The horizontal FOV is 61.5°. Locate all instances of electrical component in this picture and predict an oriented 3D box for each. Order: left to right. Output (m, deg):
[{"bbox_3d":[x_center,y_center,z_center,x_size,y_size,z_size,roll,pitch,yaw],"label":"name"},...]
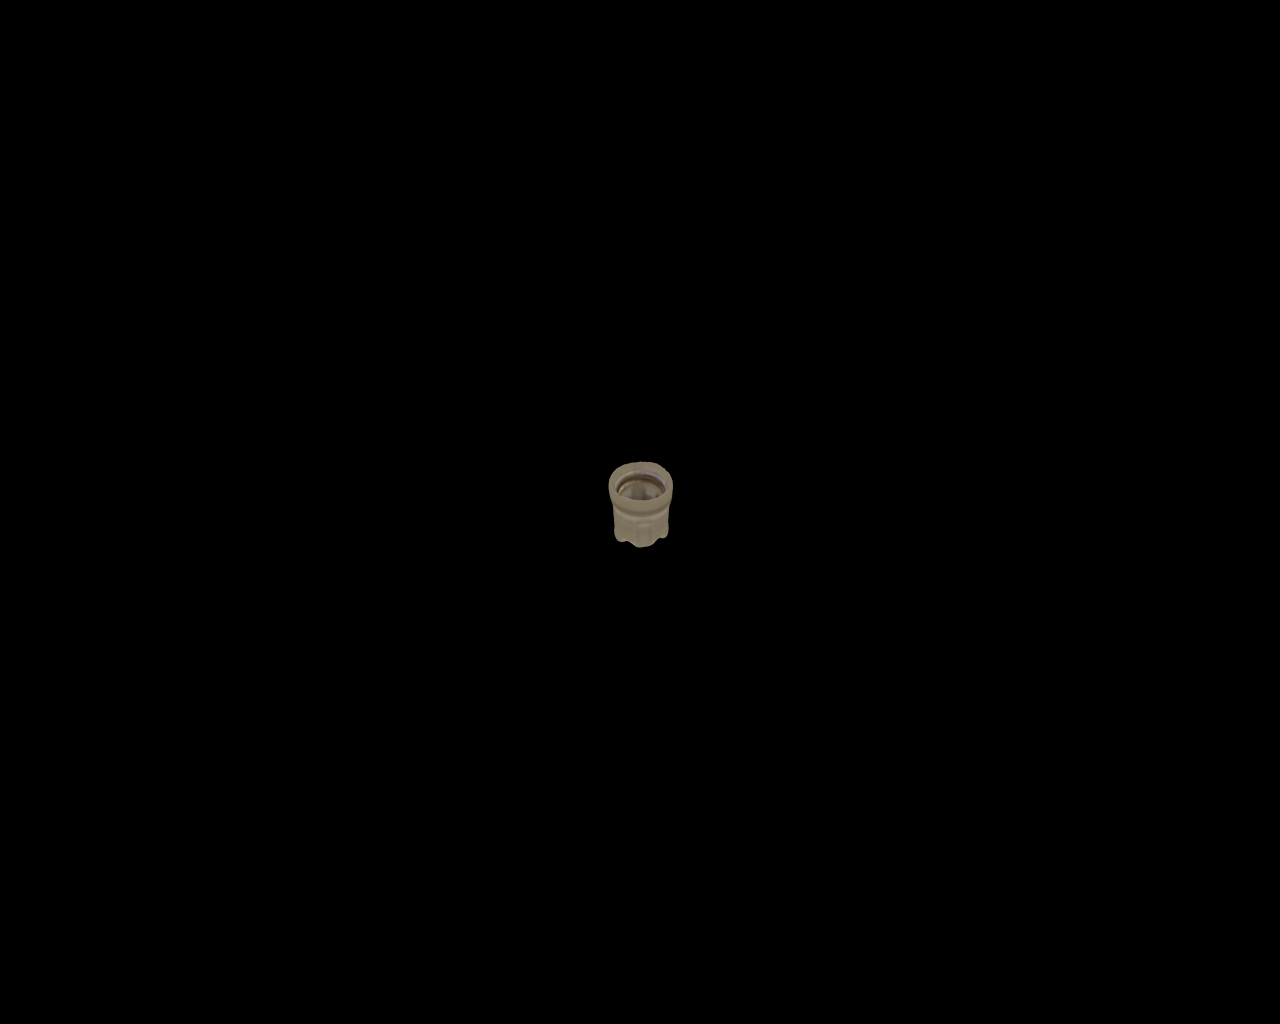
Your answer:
[{"bbox_3d":[0.001,-0.003,0.650,0.040,0.046,0.040,0,43,0],"label":"electrical component"}]
